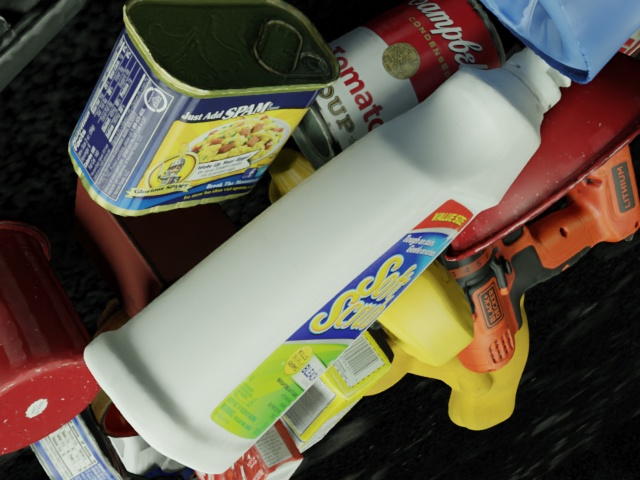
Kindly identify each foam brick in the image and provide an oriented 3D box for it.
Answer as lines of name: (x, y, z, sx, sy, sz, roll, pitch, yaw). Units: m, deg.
foam brick: (-0.081, 0.000, 0.531, 0.051, 0.078, 0.053, -25, 155, -32)

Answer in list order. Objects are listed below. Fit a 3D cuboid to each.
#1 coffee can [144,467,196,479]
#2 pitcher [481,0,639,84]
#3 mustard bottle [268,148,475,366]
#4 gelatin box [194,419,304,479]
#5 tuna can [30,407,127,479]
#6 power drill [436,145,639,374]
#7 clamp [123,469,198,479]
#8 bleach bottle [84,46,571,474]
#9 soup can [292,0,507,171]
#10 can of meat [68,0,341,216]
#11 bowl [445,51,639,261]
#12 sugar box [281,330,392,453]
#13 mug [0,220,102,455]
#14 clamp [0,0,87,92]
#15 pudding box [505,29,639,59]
coffee can: (-0.072, 0.216, 0.876, 0.102, 0.140, 0.103, -29, 156, -15)
pitcher: (0.150, -0.192, 0.438, 0.243, 0.149, 0.144, -41, 141, 6)
mustard bottle: (0.024, 0.002, 0.642, 0.058, 0.096, 0.191, -39, 138, 7)
gelatin box: (-0.052, 0.127, 0.655, 0.030, 0.073, 0.089, -17, 152, -33)
tuna can: (-0.153, 0.117, 0.646, 0.033, 0.086, 0.086, -30, 156, -9)
power drill: (0.150, -0.017, 0.787, 0.187, 0.057, 0.184, -35, 126, -20)
clamp: (-0.115, 0.183, 0.748, 0.120, 0.039, 0.172, 11, 150, -28)
bleach bottle: (0.016, -0.002, 0.494, 0.251, 0.068, 0.102, -43, 155, -3)
soup can: (0.035, -0.080, 0.548, 0.102, 0.068, 0.068, -30, 156, -11)
can of meat: (-0.054, -0.060, 0.480, 0.101, 0.057, 0.084, -12, 149, -43)
bowl: (0.118, -0.059, 0.594, 0.162, 0.055, 0.162, -39, -177, 2)
sugar box: (-0.016, 0.086, 0.729, 0.048, 0.093, 0.176, -31, 168, -23)
mug: (-0.167, 0.057, 0.515, 0.117, 0.081, 0.093, -30, 157, -12)
clamp: (-0.186, -0.025, 0.391, 0.164, 0.036, 0.210, -10, 146, -44)
pudding box: (0.157, -0.115, 0.685, 0.114, 0.039, 0.089, -44, 155, 21)
